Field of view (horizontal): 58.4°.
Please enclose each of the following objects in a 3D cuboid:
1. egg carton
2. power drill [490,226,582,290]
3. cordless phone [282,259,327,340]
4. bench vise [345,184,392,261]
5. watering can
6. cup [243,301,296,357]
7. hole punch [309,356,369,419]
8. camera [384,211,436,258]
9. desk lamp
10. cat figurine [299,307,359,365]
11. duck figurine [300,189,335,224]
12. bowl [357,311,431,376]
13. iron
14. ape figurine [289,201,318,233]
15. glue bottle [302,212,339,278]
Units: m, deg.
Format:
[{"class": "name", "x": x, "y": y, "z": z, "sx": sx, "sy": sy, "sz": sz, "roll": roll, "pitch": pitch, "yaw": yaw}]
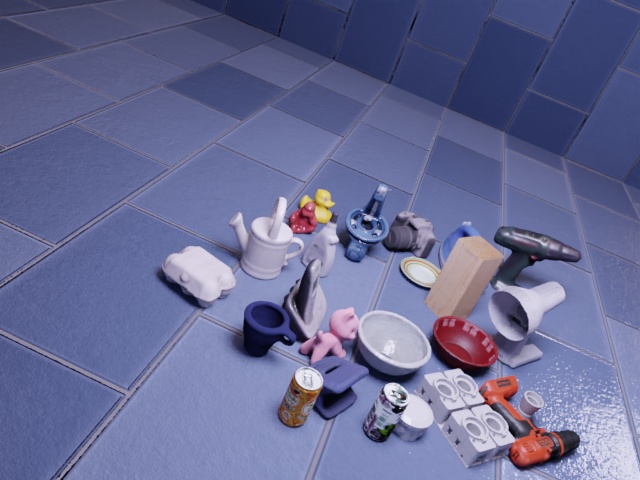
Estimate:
[{"class": "egg carton", "x": -0.260, "y": 0.076, "z": 1.228, "sx": 0.150, "sy": 0.069, "sz": 0.107, "roll": 32, "pitch": 33, "yaw": 17}, {"class": "power drill", "x": 0.585, "y": 0.066, "z": 1.624, "sx": 0.229, "sy": 0.208, "sz": 0.076, "roll": 29, "pitch": 32, "yaw": 12}, {"class": "cordless phone", "x": -0.017, "y": 0.106, "z": 1.218, "sx": 0.094, "sy": 0.185, "sz": 0.148, "roll": 23, "pitch": 31, "yaw": 4}, {"class": "bench vise", "x": 0.129, "y": -0.076, "z": 1.554, "sx": 0.122, "sy": 0.220, "sz": 0.207, "roll": 13, "pitch": 32, "yaw": -13}, {"class": "watering can", "x": -0.122, "y": -0.012, "z": 1.327, "sx": 0.173, "sy": 0.194, "sz": 0.100, "roll": 3, "pitch": 36, "yaw": -28}, {"class": "cup", "x": -0.103, "y": 0.189, "z": 1.126, "sx": 0.117, "sy": 0.095, "sz": 0.092, "roll": 32, "pitch": 33, "yaw": 17}, {"class": "hole punch", "x": 0.022, "y": 0.265, "z": 1.088, "sx": 0.100, "sy": 0.091, "sz": 0.109, "roll": 38, "pitch": 35, "yaw": 26}, {"class": "camera", "x": 0.250, "y": -0.025, "z": 1.663, "sx": 0.137, "sy": 0.101, "sz": 0.142, "roll": -2, "pitch": 38, "yaw": -33}, {"class": "desk lamp", "x": 0.479, "y": 0.193, "z": 1.359, "sx": 0.204, "sy": 0.213, "sz": 0.117, "roll": -6, "pitch": 40, "yaw": -37}, {"class": "cat figurine", "x": 0.031, "y": 0.190, "z": 1.183, "sx": 0.128, "sy": 0.118, "sz": 0.067, "roll": -15, "pitch": 46, "yaw": -44}, {"class": "duck figurine", "x": -0.004, "y": -0.107, "z": 1.651, "sx": 0.104, "sy": 0.086, "sz": 0.078, "roll": 31, "pitch": 32, "yaw": 15}, {"class": "bowl", "x": 0.147, "y": 0.233, "z": 1.229, "sx": 0.167, "sy": 0.075, "sz": 0.167, "roll": 16, "pitch": 32, "yaw": -10}, {"class": "iron", "x": 0.422, "y": 0.022, "z": 1.657, "sx": 0.119, "sy": 0.141, "sz": 0.258, "roll": 13, "pitch": 32, "yaw": -13}, {"class": "ape figurine", "x": -0.039, "y": -0.064, "z": 1.557, "sx": 0.077, "sy": 0.092, "sz": 0.076, "roll": 27, "pitch": 32, "yaw": 9}, {"class": "glue bottle", "x": 0.013, "y": 0.005, "z": 1.403, "sx": 0.078, "sy": 0.173, "sz": 0.037, "roll": 39, "pitch": 35, "yaw": 26}]
